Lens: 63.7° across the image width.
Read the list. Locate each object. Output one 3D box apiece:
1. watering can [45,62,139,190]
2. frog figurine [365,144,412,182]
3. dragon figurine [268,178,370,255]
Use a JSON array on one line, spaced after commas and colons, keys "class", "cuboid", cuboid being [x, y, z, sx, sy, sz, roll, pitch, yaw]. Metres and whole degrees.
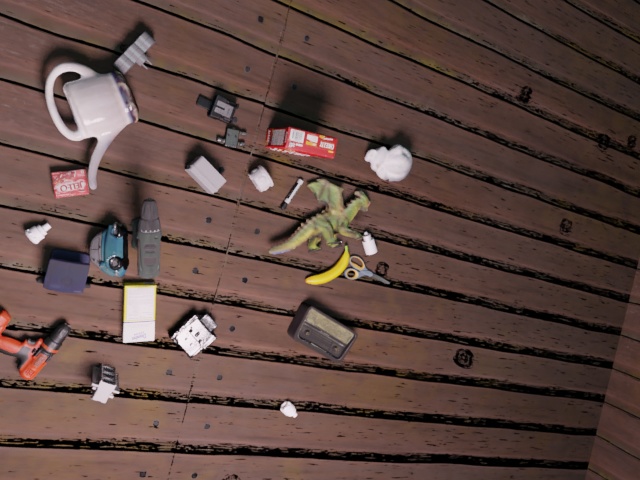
[{"class": "watering can", "cuboid": [-0.618, -0.335, 1.447, 0.226, 0.104, 0.344, -24, 103, -21]}, {"class": "frog figurine", "cuboid": [0.246, -0.283, 1.830, 0.158, 0.125, 0.136, 29, 104, -35]}, {"class": "dragon figurine", "cuboid": [0.005, -0.089, 1.770, 0.411, 0.121, 0.244, -6, 81, -25]}]
